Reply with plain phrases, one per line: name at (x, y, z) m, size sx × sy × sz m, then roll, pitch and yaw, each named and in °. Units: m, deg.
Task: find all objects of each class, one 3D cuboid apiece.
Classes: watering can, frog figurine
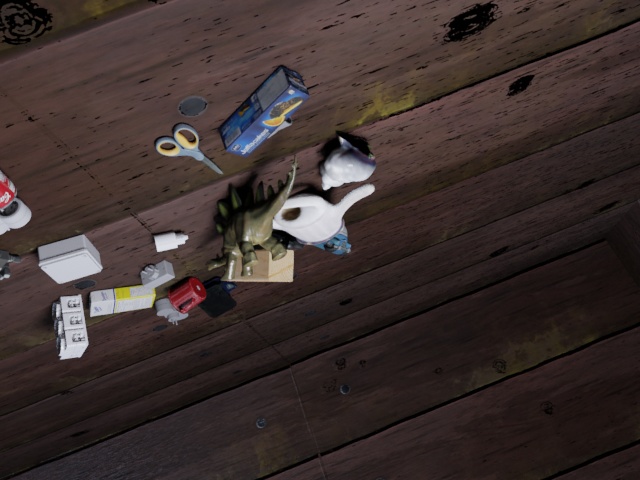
watering can at (0.004, -0.070, 1.391) m, size 0.346 × 0.106 × 0.221 m, roll -10°, pitch 158°, yaw 20°
frog figurine at (0.056, -0.170, 1.260) m, size 0.138 × 0.124 × 0.156 m, roll -19°, pitch 150°, yaw -55°
